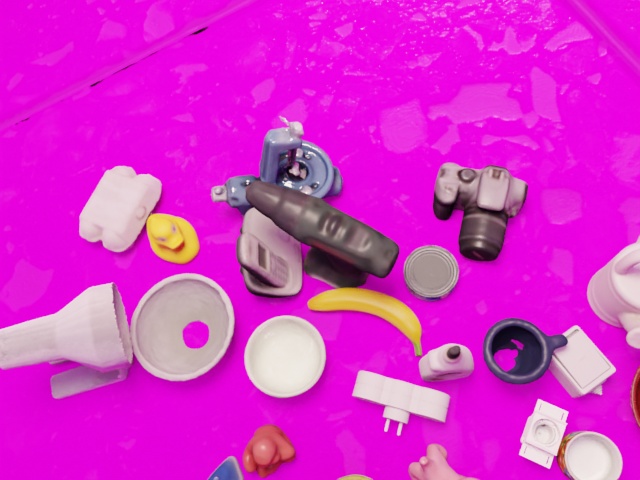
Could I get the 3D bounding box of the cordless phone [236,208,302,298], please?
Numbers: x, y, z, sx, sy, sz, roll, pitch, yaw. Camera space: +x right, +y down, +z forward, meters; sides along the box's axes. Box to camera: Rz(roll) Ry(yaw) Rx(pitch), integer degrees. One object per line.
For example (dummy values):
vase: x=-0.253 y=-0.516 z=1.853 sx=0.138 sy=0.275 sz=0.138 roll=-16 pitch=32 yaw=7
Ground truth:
cordless phone: x=-0.087 y=0.005 z=0.882 sx=0.094 sy=0.185 sz=0.147 roll=-9 pitch=69 yaw=5

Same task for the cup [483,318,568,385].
cup: x=0.287 y=0.162 z=0.821 sx=0.117 sy=0.095 sz=0.091 roll=-15 pitch=68 yaw=2

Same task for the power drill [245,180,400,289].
power drill: x=0.008 y=0.003 z=0.857 sx=0.229 sy=0.208 sz=0.076 roll=22 pitch=74 yaw=15

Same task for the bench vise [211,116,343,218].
bench vise: x=-0.071 y=-0.097 z=0.899 sx=0.207 sy=0.220 sz=0.121 roll=-31 pitch=68 yaw=-4

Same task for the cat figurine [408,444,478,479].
cat figurine: x=0.180 y=0.332 z=0.760 sx=0.127 sy=0.118 sz=0.067 roll=40 pitch=80 yaw=19

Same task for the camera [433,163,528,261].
camera: x=0.245 y=-0.045 z=0.901 sx=0.143 sy=0.101 sz=0.137 roll=12 pitch=72 yaw=12

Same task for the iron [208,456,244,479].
iron: x=-0.164 y=0.423 z=0.760 sx=0.118 sy=0.141 sz=0.258 roll=6 pitch=71 yaw=10

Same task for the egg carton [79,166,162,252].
egg carton: x=-0.347 y=-0.055 z=1.002 sx=0.107 sy=0.069 sz=0.150 roll=19 pitch=73 yaw=14

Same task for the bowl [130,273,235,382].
bowl: x=-0.207 y=0.142 z=0.907 sx=0.167 sy=0.075 sz=0.167 roll=-3 pitch=69 yaw=7

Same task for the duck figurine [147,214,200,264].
duck figurine: x=-0.259 y=-0.012 z=0.966 sx=0.104 sy=0.086 sz=0.077 roll=41 pitch=80 yaw=19

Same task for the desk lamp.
desk lamp: x=-0.355 y=0.156 z=0.847 sx=0.203 sy=0.214 sz=0.118 roll=-18 pitch=68 yaw=1

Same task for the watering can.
watering can: x=0.448 y=0.061 z=0.784 sx=0.101 sy=0.194 sz=0.173 roll=-7 pitch=69 yaw=5

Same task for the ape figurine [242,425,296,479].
ape figurine: x=-0.076 y=0.303 z=0.820 sx=0.077 sy=0.092 sz=0.076 roll=1 pitch=70 yaw=9

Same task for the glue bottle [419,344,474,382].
glue bottle: x=0.178 y=0.167 z=0.792 sx=0.078 sy=0.173 sz=0.037 roll=-12 pitch=68 yaw=4
